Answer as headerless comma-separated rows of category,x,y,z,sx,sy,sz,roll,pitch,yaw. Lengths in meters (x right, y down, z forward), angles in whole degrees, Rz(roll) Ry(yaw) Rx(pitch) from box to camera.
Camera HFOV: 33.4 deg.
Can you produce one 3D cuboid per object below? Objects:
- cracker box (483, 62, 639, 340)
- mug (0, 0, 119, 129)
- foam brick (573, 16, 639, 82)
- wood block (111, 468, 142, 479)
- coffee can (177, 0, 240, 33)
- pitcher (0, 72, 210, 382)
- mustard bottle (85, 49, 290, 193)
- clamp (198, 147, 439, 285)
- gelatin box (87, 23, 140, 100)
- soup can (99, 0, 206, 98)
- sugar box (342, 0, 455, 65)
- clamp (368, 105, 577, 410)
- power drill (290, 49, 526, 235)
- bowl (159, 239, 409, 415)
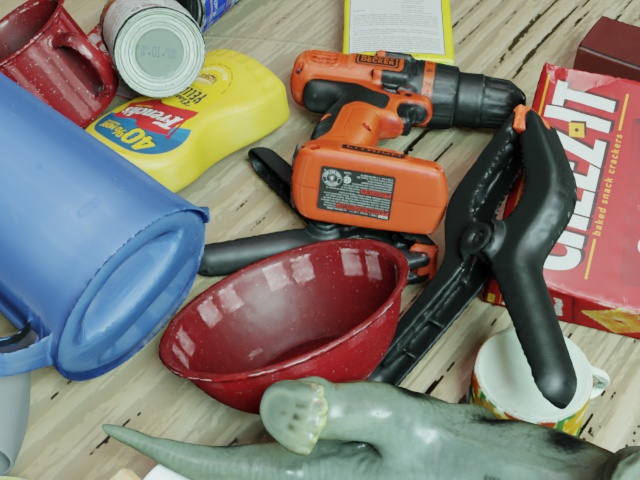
cracker box,0.233,-0.016,0.713,0.214,0.072,0.164,14,71,10
mug,-0.200,-0.130,0.811,0.117,0.081,0.093,-2,47,40
foam brick,0.250,-0.138,0.869,0.078,0.053,0.051,24,52,18
wood block,-0.046,0.216,0.497,0.206,0.091,0.090,39,71,22
coffee can,-0.099,-0.251,0.933,0.103,0.103,0.140,26,53,21
pitcher,-0.205,-0.026,0.683,0.243,0.149,0.145,36,96,18
mustard bottle,-0.121,-0.075,0.803,0.191,0.058,0.096,-37,50,-28
clamp,-0.005,0.001,0.752,0.172,0.039,0.120,21,61,22
gelatin box,-0.154,-0.153,0.892,0.089,0.030,0.073,20,51,17
soup can,-0.127,-0.151,0.801,0.068,0.068,0.102,-13,25,-12
sugar box,0.065,-0.193,0.922,0.093,0.048,0.176,2,45,2
clamp,0.100,0.013,0.661,0.165,0.036,0.210,-16,49,46
power drill,0.059,-0.077,0.779,0.184,0.057,0.187,7,33,5
bowl,-0.015,0.061,0.659,0.162,0.055,0.162,-18,22,7
